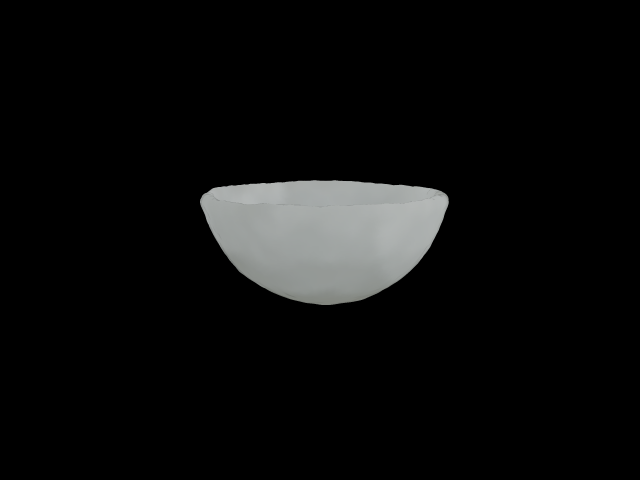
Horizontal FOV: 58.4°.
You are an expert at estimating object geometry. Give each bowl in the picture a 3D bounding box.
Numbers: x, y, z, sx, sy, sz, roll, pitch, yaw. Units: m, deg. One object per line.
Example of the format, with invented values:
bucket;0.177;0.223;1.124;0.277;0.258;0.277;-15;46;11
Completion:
bowl;0.004;0.001;0.400;0.167;0.075;0.167;0;11;0
